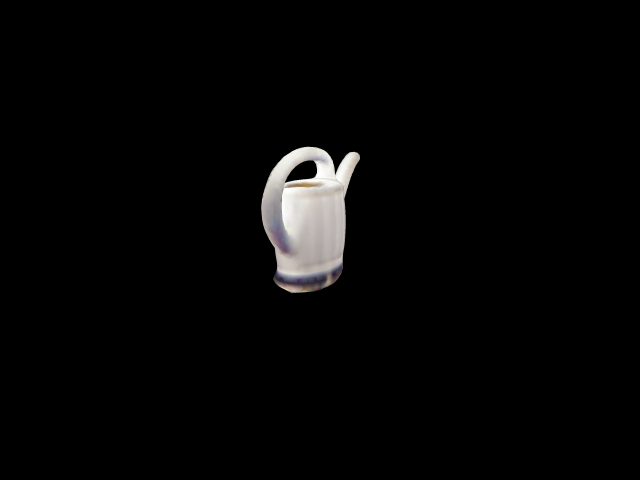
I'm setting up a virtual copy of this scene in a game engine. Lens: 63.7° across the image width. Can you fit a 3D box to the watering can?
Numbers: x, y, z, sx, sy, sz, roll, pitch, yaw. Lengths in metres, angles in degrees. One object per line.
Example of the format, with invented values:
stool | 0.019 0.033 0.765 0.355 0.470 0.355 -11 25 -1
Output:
watering can | 0.003 -0.043 0.850 0.104 0.222 0.351 5 13 24
